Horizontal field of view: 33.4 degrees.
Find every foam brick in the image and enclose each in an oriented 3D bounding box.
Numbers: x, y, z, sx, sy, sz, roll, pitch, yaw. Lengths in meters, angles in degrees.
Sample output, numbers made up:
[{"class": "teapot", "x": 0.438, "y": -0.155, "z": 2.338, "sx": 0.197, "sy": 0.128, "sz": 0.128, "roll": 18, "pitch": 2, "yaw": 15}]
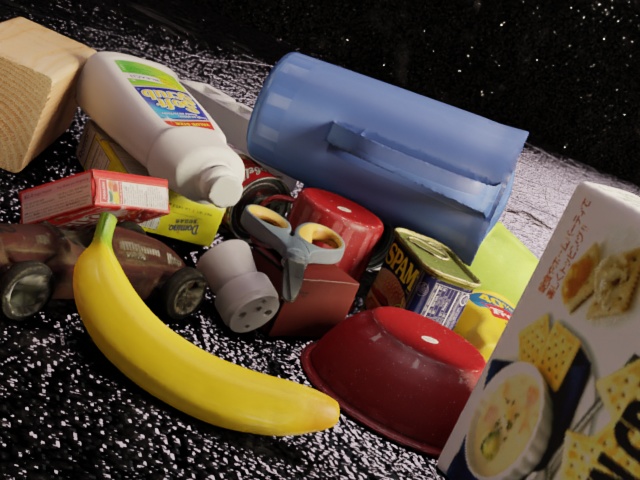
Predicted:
[{"class": "foam brick", "x": -0.019, "y": 0.042, "z": 0.830, "sx": 0.078, "sy": 0.053, "sz": 0.051, "roll": 9, "pitch": 21, "yaw": -47}]

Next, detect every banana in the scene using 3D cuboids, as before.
[{"class": "banana", "x": -0.082, "y": 0.063, "z": 0.633, "sx": 0.198, "sy": 0.069, "sz": 0.037, "roll": 39, "pitch": -11, "yaw": 11}]

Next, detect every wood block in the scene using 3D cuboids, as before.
[{"class": "wood block", "x": -0.276, "y": -0.138, "z": 0.976, "sx": 0.090, "sy": 0.091, "sz": 0.206, "roll": 23, "pitch": 14, "yaw": -7}]

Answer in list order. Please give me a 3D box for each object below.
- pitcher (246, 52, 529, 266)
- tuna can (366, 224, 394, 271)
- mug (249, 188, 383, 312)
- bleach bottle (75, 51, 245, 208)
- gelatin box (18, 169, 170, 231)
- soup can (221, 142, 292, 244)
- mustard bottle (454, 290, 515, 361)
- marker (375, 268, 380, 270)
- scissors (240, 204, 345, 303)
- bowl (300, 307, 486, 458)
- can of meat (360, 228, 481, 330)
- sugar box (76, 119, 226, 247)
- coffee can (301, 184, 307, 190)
[{"class": "pitcher", "x": 0.058, "y": -0.081, "z": 0.975, "sx": 0.243, "sy": 0.149, "sz": 0.145, "roll": 23, "pitch": 55, "yaw": 7}, {"class": "tuna can", "x": 0.047, "y": -0.013, "z": 1.064, "sx": 0.086, "sy": 0.086, "sz": 0.033, "roll": 30, "pitch": 17, "yaw": 19}, {"class": "mug", "x": -0.006, "y": 0.001, "z": 0.937, "sx": 0.117, "sy": 0.081, "sz": 0.093, "roll": 27, "pitch": 15, "yaw": 11}, {"class": "bleach bottle", "x": -0.126, "y": -0.090, "z": 0.920, "sx": 0.102, "sy": 0.068, "sz": 0.251, "roll": 11, "pitch": 19, "yaw": -37}, {"class": "gelatin box", "x": -0.168, "y": -0.026, "z": 0.792, "sx": 0.089, "sy": 0.030, "sz": 0.073, "roll": -13, "pitch": -12, "yaw": 37}, {"class": "soup can", "x": -0.082, "y": -0.049, "z": 1.020, "sx": 0.068, "sy": 0.068, "sz": 0.102, "roll": 11, "pitch": 19, "yaw": -43}, {"class": "mustard bottle", "x": 0.154, "y": 0.089, "z": 0.930, "sx": 0.096, "sy": 0.058, "sz": 0.191, "roll": 31, "pitch": 13, "yaw": -11}, {"class": "marker", "x": 0.090, "y": 0.024, "z": 1.136, "sx": 0.020, "sy": 0.020, "sz": 0.120, "roll": 34, "pitch": 17, "yaw": 33}, {"class": "scissors", "x": -0.034, "y": 0.006, "z": 0.794, "sx": 0.096, "sy": 0.016, "sz": 0.201, "roll": 25, "pitch": 14, "yaw": 11}, {"class": "bowl", "x": 0.069, "y": 0.095, "z": 0.783, "sx": 0.162, "sy": 0.055, "sz": 0.162, "roll": 22, "pitch": 15, "yaw": -7}, {"class": "can of meat", "x": 0.082, "y": 0.049, "z": 0.905, "sx": 0.057, "sy": 0.084, "sz": 0.102, "roll": 19, "pitch": 16, "yaw": -22}, {"class": "sugar box", "x": -0.157, "y": -0.054, "z": 0.962, "sx": 0.093, "sy": 0.048, "sz": 0.176, "roll": 16, "pitch": 13, "yaw": -28}, {"class": "coffee can", "x": 0.041, "y": -0.068, "z": 1.137, "sx": 0.102, "sy": 0.140, "sz": 0.103, "roll": 23, "pitch": 15, "yaw": -6}]
